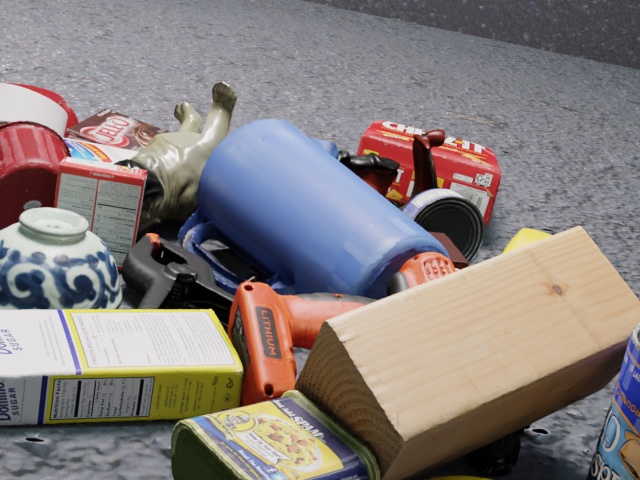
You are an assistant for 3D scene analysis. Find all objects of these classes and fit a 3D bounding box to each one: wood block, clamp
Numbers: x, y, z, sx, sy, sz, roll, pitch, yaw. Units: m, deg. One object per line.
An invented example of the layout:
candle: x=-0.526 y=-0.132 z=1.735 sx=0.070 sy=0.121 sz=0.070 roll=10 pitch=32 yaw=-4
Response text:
wood block: x=0.100 y=0.076 z=0.686 sx=0.205 sy=0.090 sz=0.091 roll=-18 pitch=61 yaw=-28
clamp: x=-0.122 y=0.041 z=0.868 sx=0.120 sy=0.039 sz=0.172 roll=9 pitch=16 yaw=-40

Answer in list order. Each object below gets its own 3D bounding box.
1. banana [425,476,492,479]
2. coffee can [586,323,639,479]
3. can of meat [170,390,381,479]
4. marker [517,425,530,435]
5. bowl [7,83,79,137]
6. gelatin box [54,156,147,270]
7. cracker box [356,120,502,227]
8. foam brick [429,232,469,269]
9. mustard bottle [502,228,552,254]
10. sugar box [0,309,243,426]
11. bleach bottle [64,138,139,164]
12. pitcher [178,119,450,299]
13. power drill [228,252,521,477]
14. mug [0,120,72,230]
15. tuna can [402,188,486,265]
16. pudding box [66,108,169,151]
banana: x=0.130 y=0.183 z=0.632 sx=0.198 sy=0.037 sz=0.069 roll=17 pitch=39 yaw=20
coffee can: x=0.224 y=0.133 z=0.658 sx=0.102 sy=0.140 sz=0.103 roll=10 pitch=20 yaw=-4
can of meat: x=-0.029 y=0.138 z=0.629 sx=0.083 sy=0.057 sz=0.102 roll=-7 pitch=26 yaw=-37
marker: x=0.097 y=0.127 z=0.787 sx=0.121 sy=0.020 sz=0.020 roll=9 pitch=20 yaw=-7
bowl: x=-0.343 y=-0.141 z=1.224 sx=0.162 sy=0.055 sz=0.162 roll=11 pitch=20 yaw=-4
gelatin box: x=-0.193 y=-0.022 z=0.927 sx=0.073 sy=0.089 sz=0.030 roll=10 pitch=18 yaw=-7
cracker box: x=0.128 y=-0.087 z=1.277 sx=0.164 sy=0.072 sz=0.213 roll=16 pitch=13 yaw=4
foam brick: x=0.100 y=0.028 z=1.011 sx=0.053 sy=0.051 sz=0.078 roll=6 pitch=20 yaw=-15
mustard bottle: x=0.158 y=0.058 z=0.894 sx=0.058 sy=0.096 sz=0.191 roll=18 pitch=21 yaw=16
sugar box: x=-0.148 y=0.084 z=0.726 sx=0.176 sy=0.048 sz=0.093 roll=0 pitch=23 yaw=-21
bleach bottle: x=-0.269 y=-0.074 z=1.071 sx=0.250 sy=0.068 sz=0.103 roll=4 pitch=21 yaw=-27
pitcher: x=-0.006 y=0.001 z=0.940 sx=0.144 sy=0.149 sz=0.243 roll=15 pitch=16 yaw=-41
power drill: x=0.037 y=0.090 z=0.752 sx=0.187 sy=0.057 sz=0.184 roll=-1 pitch=47 yaw=-19
mug: x=-0.272 y=-0.058 z=0.961 sx=0.117 sy=0.093 sz=0.081 roll=50 pitch=2 yaw=-35
tuna can: x=0.120 y=-0.008 z=1.072 sx=0.086 sy=0.086 sz=0.034 roll=4 pitch=19 yaw=-20
pudding box: x=-0.227 y=-0.108 z=1.208 sx=0.090 sy=0.039 sz=0.113 roll=21 pitch=20 yaw=4
